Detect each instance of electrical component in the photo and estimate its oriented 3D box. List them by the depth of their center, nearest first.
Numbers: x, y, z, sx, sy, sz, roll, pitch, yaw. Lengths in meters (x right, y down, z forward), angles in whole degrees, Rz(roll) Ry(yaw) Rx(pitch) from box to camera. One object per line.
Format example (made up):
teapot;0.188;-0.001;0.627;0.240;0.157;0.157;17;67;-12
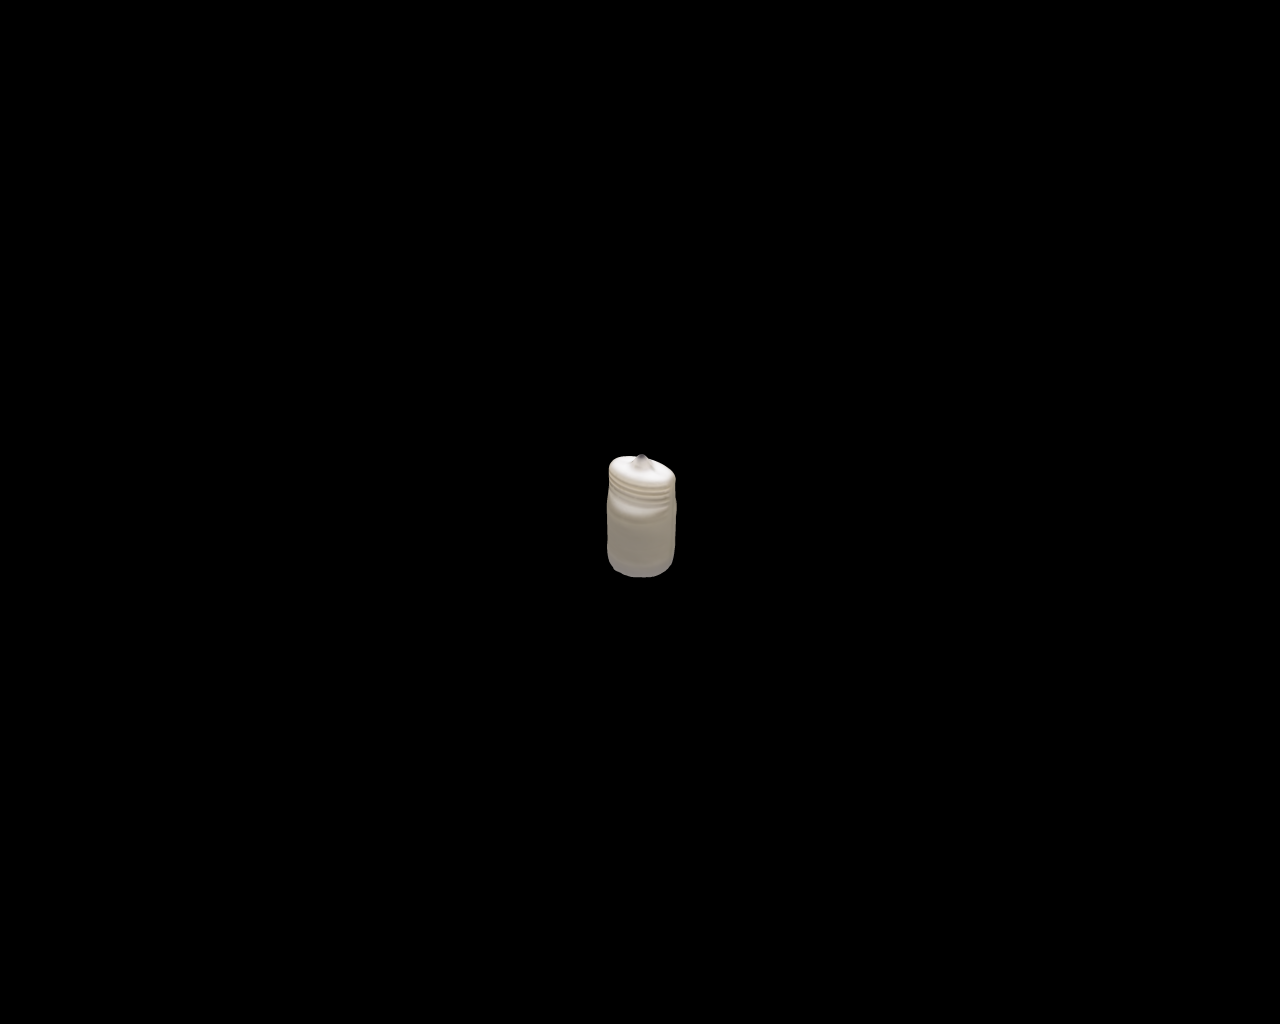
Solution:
electrical component;0.001;-0.003;0.650;0.043;0.080;0.043;0;38;0
